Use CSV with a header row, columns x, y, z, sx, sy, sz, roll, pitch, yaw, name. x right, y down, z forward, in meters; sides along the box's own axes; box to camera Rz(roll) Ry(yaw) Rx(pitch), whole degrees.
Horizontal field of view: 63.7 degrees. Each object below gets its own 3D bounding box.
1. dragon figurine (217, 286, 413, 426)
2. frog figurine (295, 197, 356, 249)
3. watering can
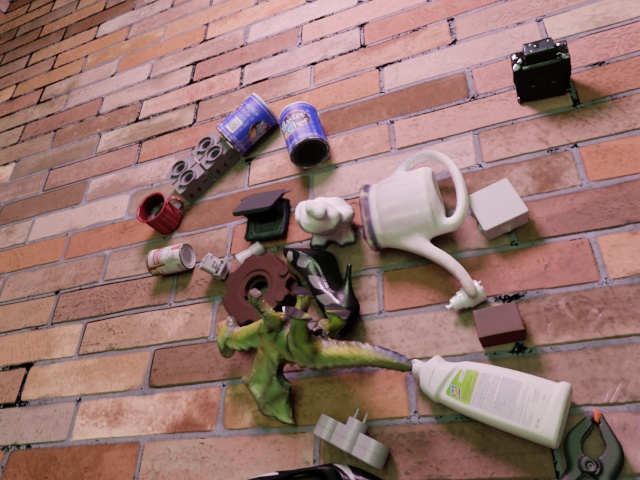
x,y,z,sx,sy,sz,roll,pitch,yaw,name
-0.045,0.232,0.972,0.413,0.122,0.240,26,106,29,dragon figurine
0.003,-0.055,1.103,0.138,0.156,0.124,13,67,32,frog figurine
0.188,-0.031,1.024,0.223,0.102,0.356,-16,54,23,watering can
